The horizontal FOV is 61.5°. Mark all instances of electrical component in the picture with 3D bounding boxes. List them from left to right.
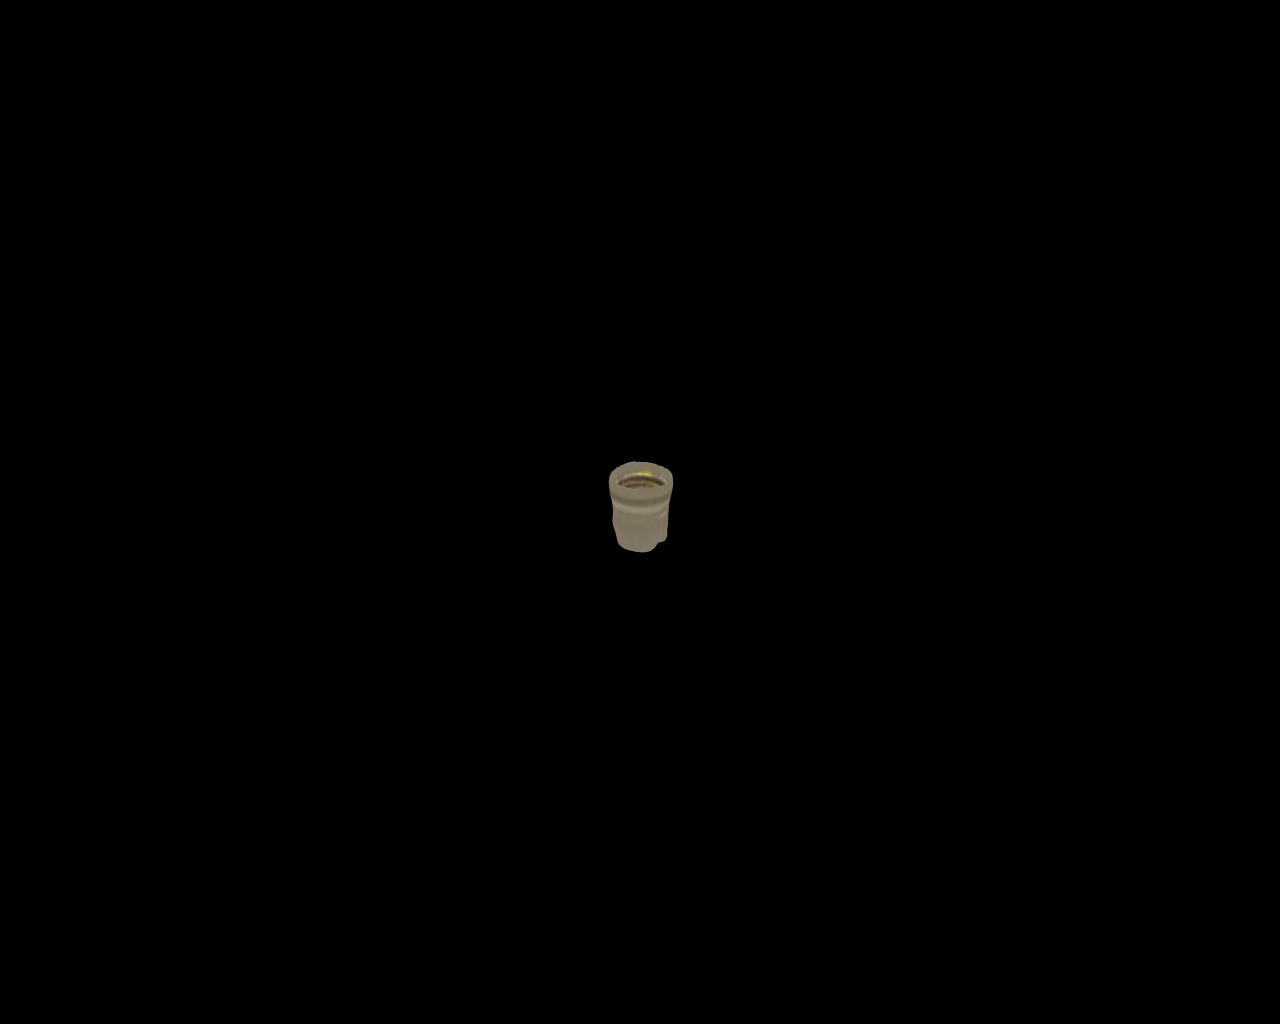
[{"bbox_3d":[0.001,-0.003,0.650,0.040,0.046,0.040,0,27,0],"label":"electrical component"}]
